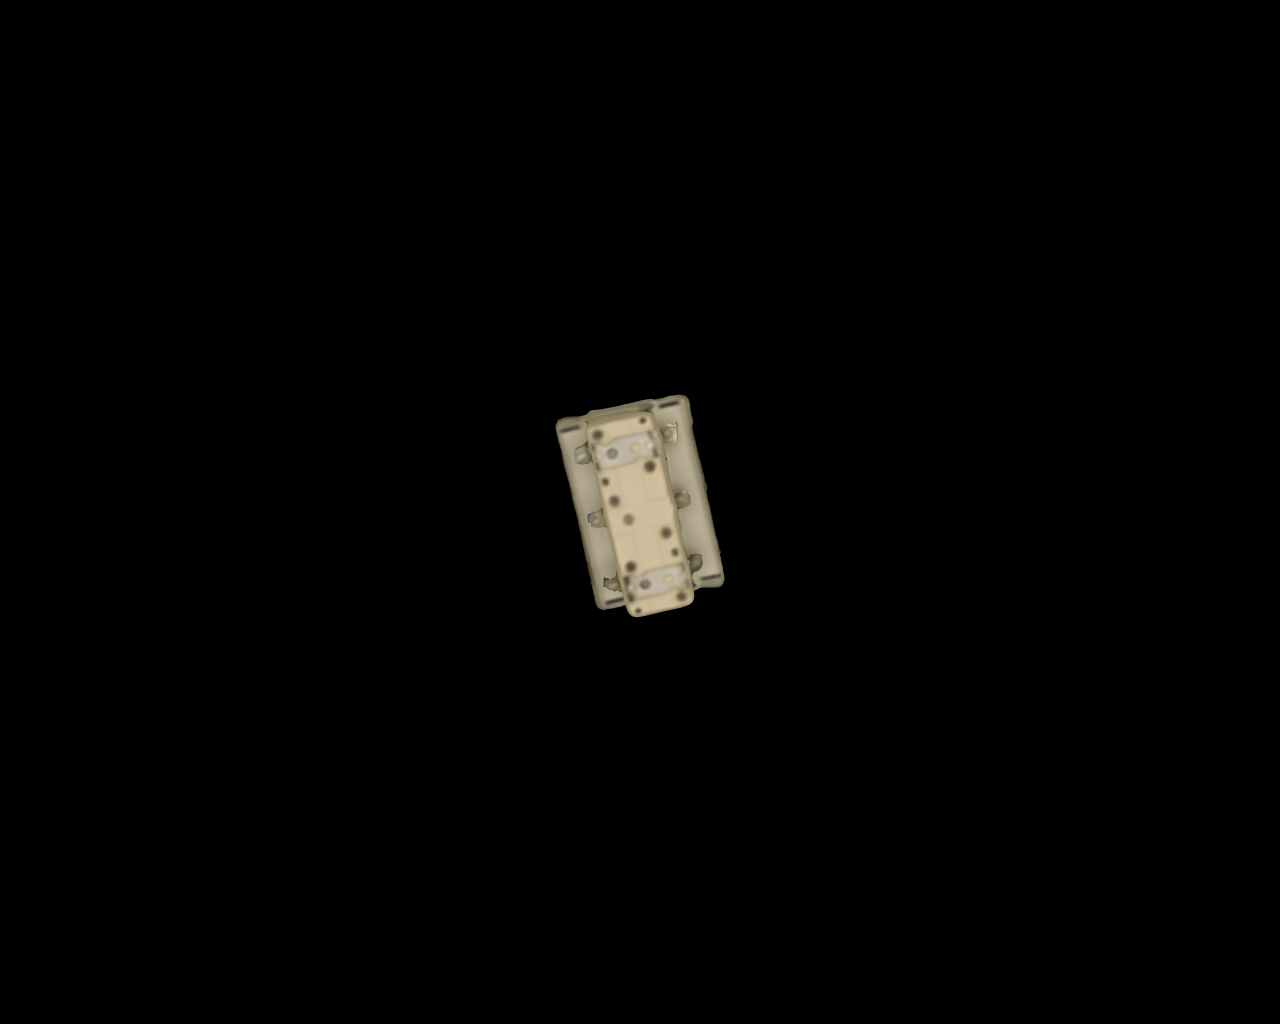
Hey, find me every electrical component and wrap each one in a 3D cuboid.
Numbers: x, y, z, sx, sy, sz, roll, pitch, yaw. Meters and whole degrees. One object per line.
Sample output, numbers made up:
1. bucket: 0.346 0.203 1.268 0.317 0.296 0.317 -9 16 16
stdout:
1. electrical component: 0.001 -0.003 0.650 0.079 0.121 0.063 -11 11 2
